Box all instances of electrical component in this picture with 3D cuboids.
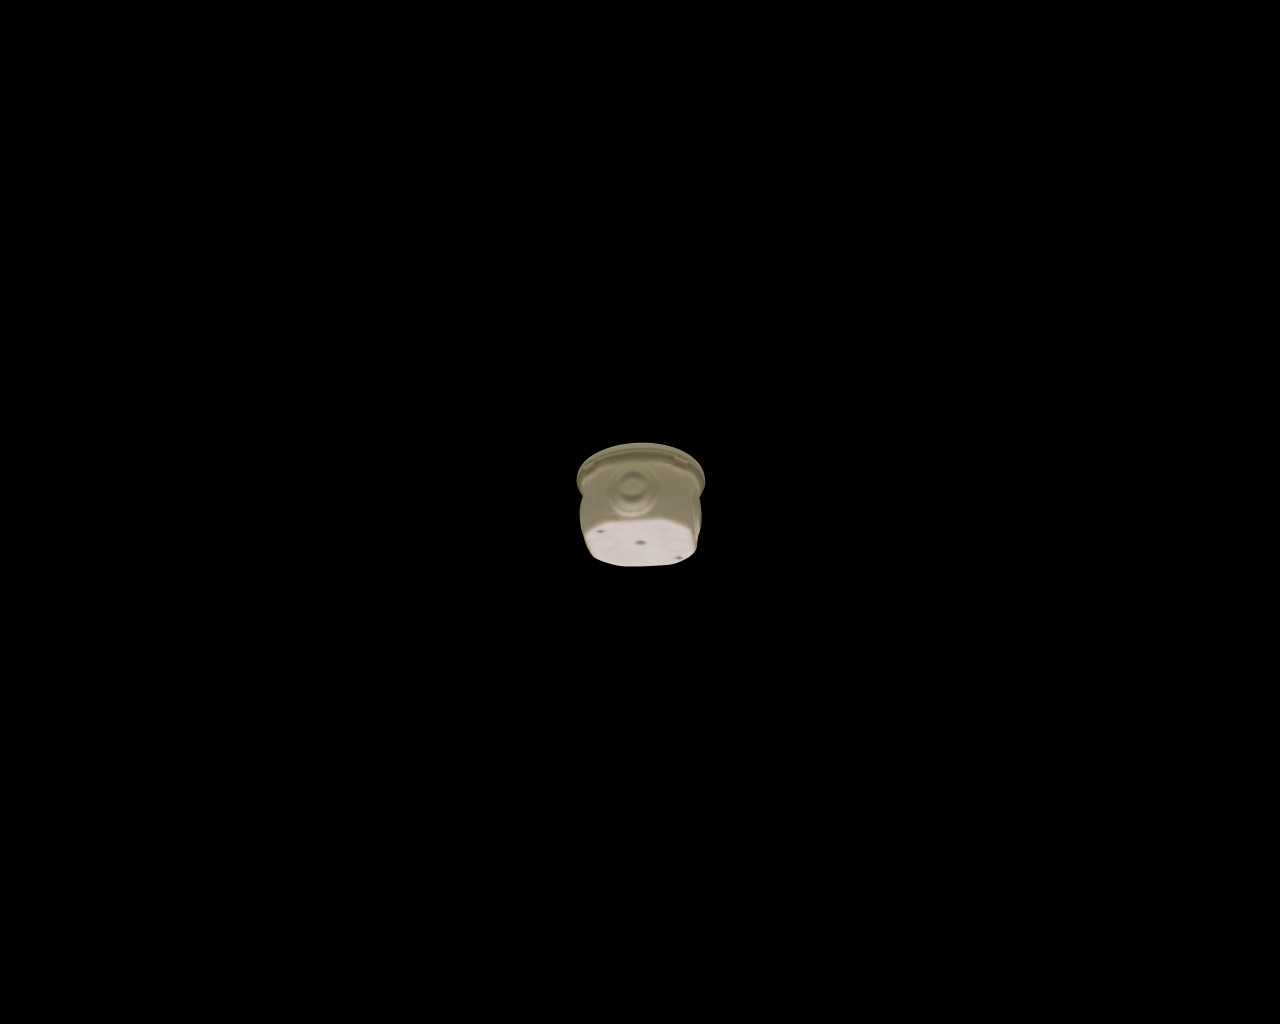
[{"bbox_3d":[0.001,-0.003,0.650,0.080,0.051,0.080,0,-27,0],"label":"electrical component"}]
